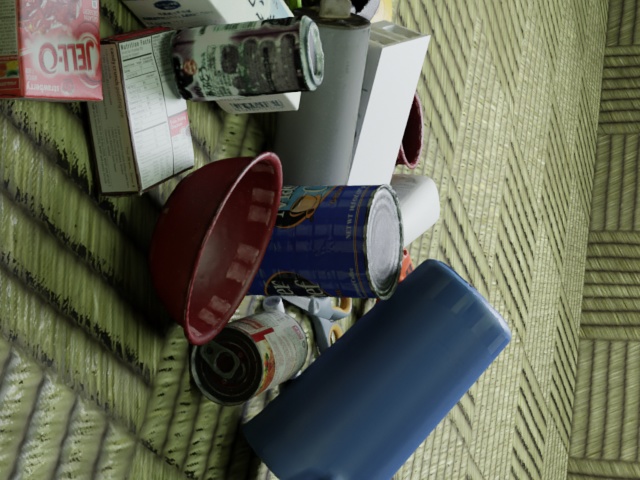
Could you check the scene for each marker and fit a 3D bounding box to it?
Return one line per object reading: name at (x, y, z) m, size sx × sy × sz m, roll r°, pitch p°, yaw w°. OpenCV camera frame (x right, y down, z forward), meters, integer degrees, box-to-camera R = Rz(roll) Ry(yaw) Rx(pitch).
marker at (-0.034, 0.108, 1.054) m, size 0.020 × 0.020 × 0.121 m, roll -61°, pitch 144°, yaw -50°

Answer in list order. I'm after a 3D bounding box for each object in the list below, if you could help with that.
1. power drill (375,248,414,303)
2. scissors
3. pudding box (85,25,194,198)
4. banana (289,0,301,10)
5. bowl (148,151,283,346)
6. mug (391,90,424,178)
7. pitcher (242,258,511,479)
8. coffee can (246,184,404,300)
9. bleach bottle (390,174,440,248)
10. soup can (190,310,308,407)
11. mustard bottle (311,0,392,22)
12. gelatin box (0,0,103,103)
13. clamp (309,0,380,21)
power drill at (0.064, 0.102, 1.226) m, size 0.184 × 0.057 × 0.187 m, roll 70°, pitch 30°, yaw -63°
scissors at (-0.007, 0.089, 1.124) m, size 0.201 × 0.016 × 0.096 m, roll -5°, pitch 95°, yaw -68°
pudding box at (-0.133, -0.096, 0.783) m, size 0.090 × 0.039 × 0.113 m, roll -39°, pitch 124°, yaw -63°
banana at (-0.010, -0.309, 0.969) m, size 0.069 × 0.037 × 0.198 m, roll 110°, pitch -4°, yaw -88°
bowl at (-0.088, -0.002, 0.833) m, size 0.162 × 0.055 × 0.162 m, roll 23°, pitch 90°, yaw -78°
mug at (0.064, -0.115, 1.207) m, size 0.093 × 0.082 × 0.117 m, roll 51°, pitch 44°, yaw -57°
pitcher at (0.053, 0.133, 0.983) m, size 0.243 × 0.149 × 0.145 m, roll -45°, pitch 153°, yaw -1°
coffee can at (-0.006, 0.001, 0.959) m, size 0.102 × 0.140 × 0.103 m, roll 1°, pitch 90°, yaw -68°
bleach bottle at (0.042, -0.006, 1.159) m, size 0.250 × 0.103 × 0.068 m, roll -37°, pitch 121°, yaw -56°
soup can at (-0.059, 0.100, 0.928) m, size 0.102 × 0.069 × 0.068 m, roll -12°, pitch 102°, yaw -68°
mustard bottle at (0.021, -0.282, 1.128) m, size 0.096 × 0.058 × 0.191 m, roll -68°, pitch 150°, yaw -20°
gelatin box at (-0.175, -0.126, 0.688) m, size 0.089 × 0.030 × 0.073 m, roll -12°, pitch 102°, yaw -67°
clamp at (0.017, -0.217, 1.076) m, size 0.210 × 0.036 × 0.164 m, roll -56°, pitch 151°, yaw -15°
